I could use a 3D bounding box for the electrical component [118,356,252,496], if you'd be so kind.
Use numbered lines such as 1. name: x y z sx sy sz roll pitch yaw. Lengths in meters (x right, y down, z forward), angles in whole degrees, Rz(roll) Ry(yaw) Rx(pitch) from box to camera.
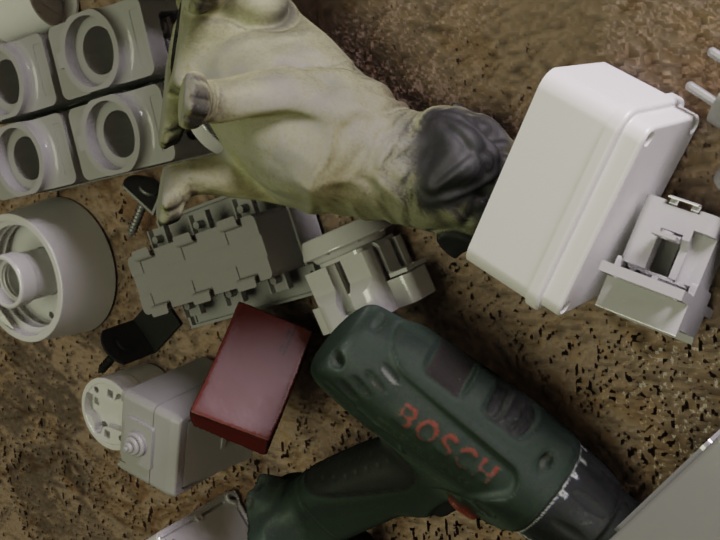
1. electrical component: -0.118 0.108 0.732 0.061 0.096 0.061 21 115 29

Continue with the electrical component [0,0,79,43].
1. electrical component: -0.246 -0.186 0.774 0.081 0.043 0.043 -7 98 36

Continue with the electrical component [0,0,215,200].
1. electrical component: -0.189 -0.115 0.743 0.186 0.060 0.105 -8 98 36

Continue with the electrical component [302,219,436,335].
1. electrical component: 0.000 0.000 0.645 0.078 0.058 0.057 -22 93 37

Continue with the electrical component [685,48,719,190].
1. electrical component: 0.189 -0.073 0.500 0.079 0.044 0.077 40 122 20

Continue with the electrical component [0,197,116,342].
1. electrical component: -0.245 0.003 0.813 0.108 0.060 0.108 10 108 33

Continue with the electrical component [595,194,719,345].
1. electrical component: 0.153 -0.001 0.531 0.042 0.081 0.063 24 93 27

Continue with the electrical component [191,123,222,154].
1. electrical component: -0.076 -0.104 0.677 0.055 0.048 0.066 -33 83 29

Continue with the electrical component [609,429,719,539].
1. electrical component: 0.178 0.114 0.520 0.056 0.109 0.108 47 124 19

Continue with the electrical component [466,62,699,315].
1. electrical component: 0.112 -0.041 0.542 0.057 0.078 0.113 35 120 25

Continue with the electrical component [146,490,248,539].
1. electrical component: -0.122 0.209 0.762 0.061 0.096 0.061 -37 81 36

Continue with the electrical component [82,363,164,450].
1. electrical component: -0.169 0.099 0.796 0.055 0.047 0.055 10 108 33

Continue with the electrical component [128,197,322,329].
1. electrical component: -0.088 -0.008 0.700 0.121 0.063 0.078 -16 93 37
